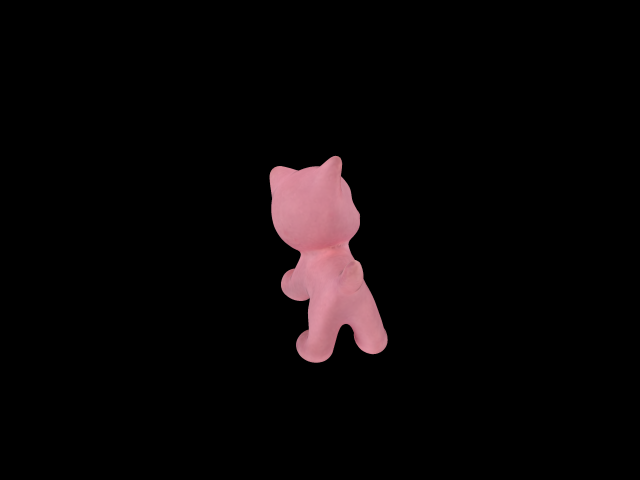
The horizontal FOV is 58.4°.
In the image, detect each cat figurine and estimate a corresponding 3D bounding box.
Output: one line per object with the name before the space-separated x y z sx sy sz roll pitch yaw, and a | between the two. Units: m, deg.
cat figurine | 0.004 0.001 0.400 0.067 0.118 0.127 -11 39 -13
